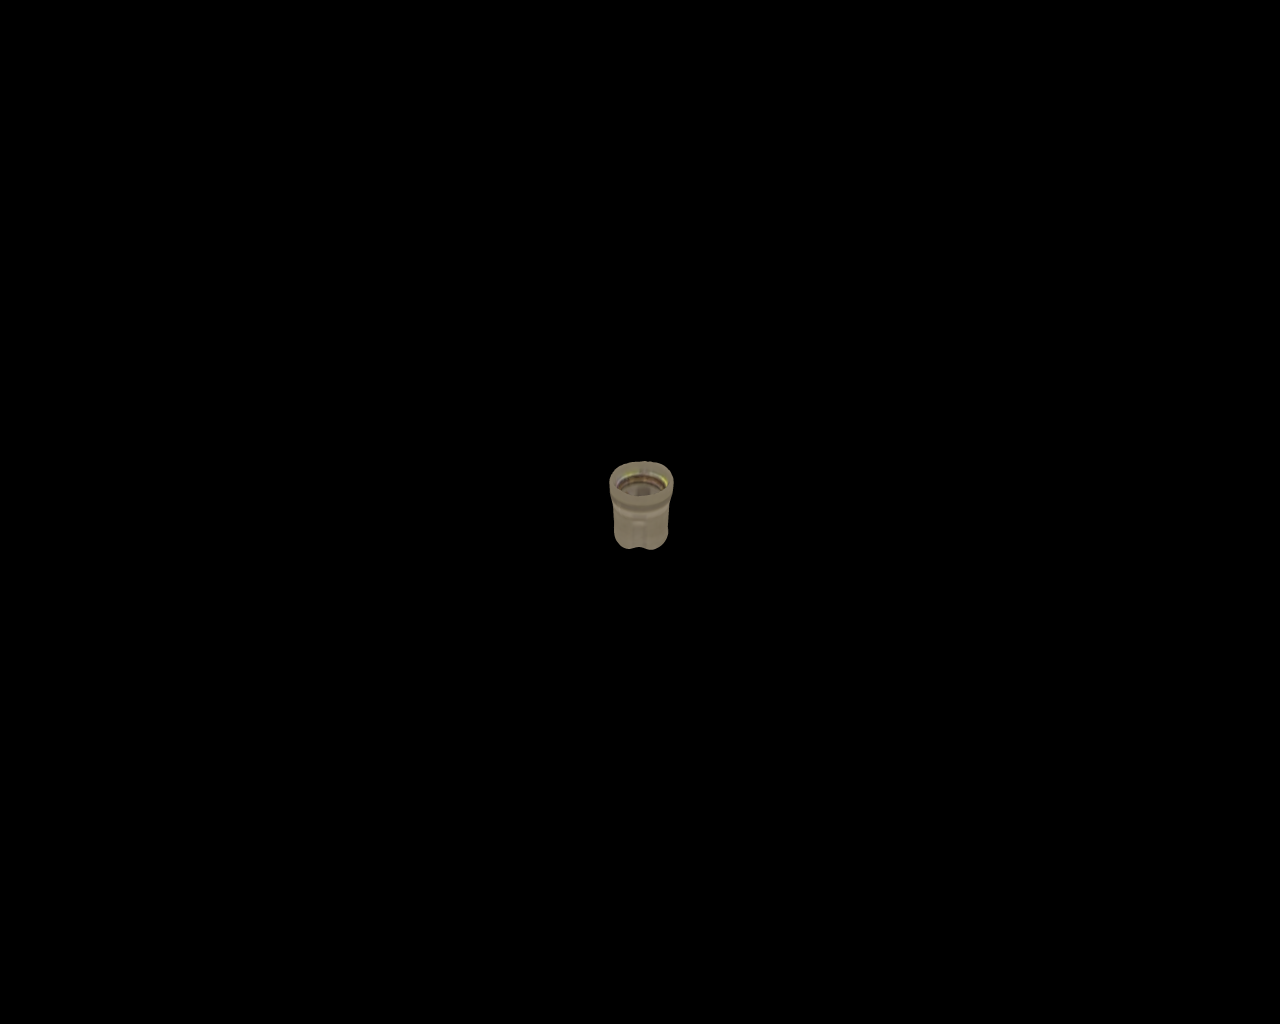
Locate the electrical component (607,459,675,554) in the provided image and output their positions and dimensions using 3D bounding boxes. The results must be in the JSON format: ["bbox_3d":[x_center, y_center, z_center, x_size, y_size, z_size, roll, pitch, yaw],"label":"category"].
[{"bbox_3d":[0.001,-0.003,0.650,0.040,0.046,0.040,0,36,0],"label":"electrical component"}]
